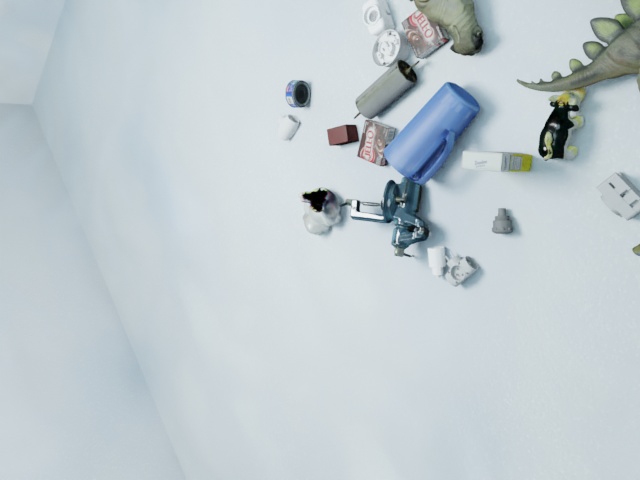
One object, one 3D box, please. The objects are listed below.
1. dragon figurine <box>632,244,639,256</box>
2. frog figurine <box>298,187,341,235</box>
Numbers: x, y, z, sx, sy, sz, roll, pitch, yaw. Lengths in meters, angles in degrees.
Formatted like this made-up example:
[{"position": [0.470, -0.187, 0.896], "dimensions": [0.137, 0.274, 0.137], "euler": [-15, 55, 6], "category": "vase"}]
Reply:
[{"position": [0.783, -0.074, 0.897], "dimensions": [0.410, 0.121, 0.244], "euler": [3, 81, 40], "category": "dragon figurine"}, {"position": [0.005, -0.081, 1.606], "dimensions": [0.138, 0.125, 0.156], "euler": [23, 148, 30], "category": "frog figurine"}]
